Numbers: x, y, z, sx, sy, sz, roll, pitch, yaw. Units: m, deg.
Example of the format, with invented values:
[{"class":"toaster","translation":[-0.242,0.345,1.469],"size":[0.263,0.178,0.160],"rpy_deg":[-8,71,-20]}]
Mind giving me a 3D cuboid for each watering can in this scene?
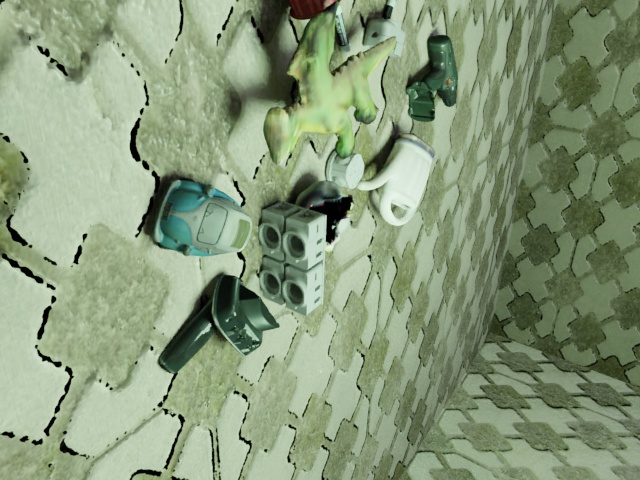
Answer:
[{"class":"watering can","translation":[0.191,-0.159,1.252],"size":[0.344,0.104,0.225],"rpy_deg":[29,79,-61]}]

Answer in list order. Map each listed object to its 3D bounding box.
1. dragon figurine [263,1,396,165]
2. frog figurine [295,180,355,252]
[{"class":"dragon figurine","translation":[0.027,-0.272,0.841],"size":[0.416,0.123,0.238],"rpy_deg":[-60,164,-20]},{"class":"frog figurine","translation":[0.003,-0.052,1.025],"size":[0.160,0.123,0.136],"rpy_deg":[-117,-149,-81]}]
